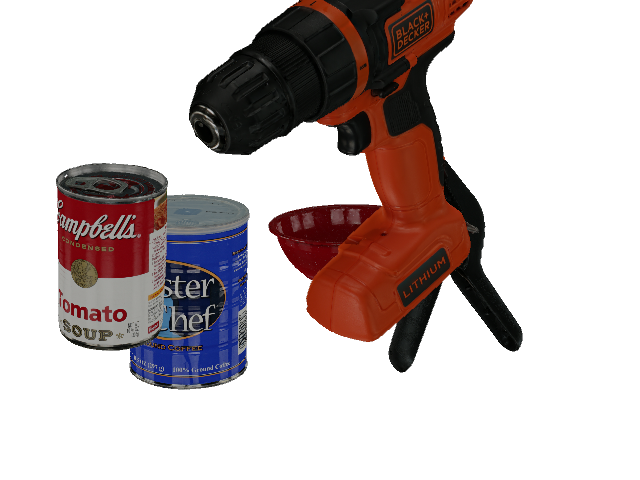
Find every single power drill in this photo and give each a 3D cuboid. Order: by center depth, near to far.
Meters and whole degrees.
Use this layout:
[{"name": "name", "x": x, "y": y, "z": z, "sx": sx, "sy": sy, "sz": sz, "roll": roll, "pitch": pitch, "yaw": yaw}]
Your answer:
[{"name": "power drill", "x": 0.019, "y": -0.041, "z": 0.546, "sx": 0.057, "sy": 0.187, "sz": 0.184, "roll": 26, "pitch": 49, "yaw": 36}]

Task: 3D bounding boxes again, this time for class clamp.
[{"name": "clamp", "x": 0.091, "y": 0.021, "z": 0.849, "sx": 0.120, "sy": 0.171, "sz": 0.039, "roll": -17, "pitch": -1, "yaw": -31}]

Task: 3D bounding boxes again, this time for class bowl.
[{"name": "bowl", "x": 0.028, "y": 0.007, "z": 1.099, "sx": 0.162, "sy": 0.055, "sz": 0.162, "roll": -2, "pitch": 15, "yaw": 0}]

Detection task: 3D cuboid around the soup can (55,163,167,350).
[{"name": "soup can", "x": -0.132, "y": 0.009, "z": 0.674, "sx": 0.068, "sy": 0.102, "sz": 0.068, "roll": 4, "pitch": 22, "yaw": -2}]

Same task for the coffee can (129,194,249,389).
[{"name": "coffee can", "x": -0.112, "y": 0.041, "z": 0.905, "sx": 0.103, "sy": 0.140, "sz": 0.103, "roll": 1, "pitch": 17, "yaw": -1}]
